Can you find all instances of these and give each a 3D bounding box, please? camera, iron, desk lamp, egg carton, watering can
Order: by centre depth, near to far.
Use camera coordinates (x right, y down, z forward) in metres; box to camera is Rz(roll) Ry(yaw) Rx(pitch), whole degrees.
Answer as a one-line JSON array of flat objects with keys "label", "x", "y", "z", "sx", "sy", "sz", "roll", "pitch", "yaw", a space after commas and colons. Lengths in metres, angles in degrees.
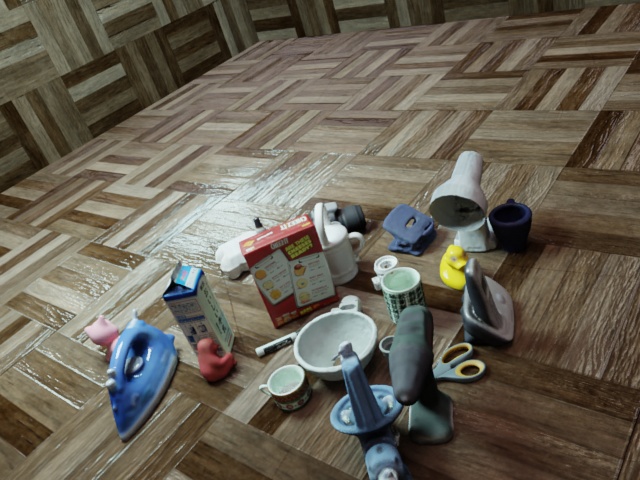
[{"label": "iron", "x": -0.393, "y": 0.270, "z": 1.195, "sx": 0.118, "sy": 0.142, "sz": 0.258, "roll": -12, "pitch": 32, "yaw": 11}, {"label": "desk lamp", "x": 0.332, "y": -0.076, "z": 1.280, "sx": 0.117, "sy": 0.214, "sz": 0.203, "roll": 2, "pitch": 37, "yaw": 30}, {"label": "watering can", "x": 0.012, "y": 0.006, "z": 1.339, "sx": 0.173, "sy": 0.194, "sz": 0.100, "roll": -22, "pitch": 32, "yaw": -4}, {"label": "camera", "x": 0.049, "y": -0.044, "z": 1.485, "sx": 0.137, "sy": 0.101, "sz": 0.143, "roll": -18, "pitch": 32, "yaw": 1}, {"label": "egg carton", "x": -0.201, "y": 0.037, "z": 1.521, "sx": 0.150, "sy": 0.069, "sz": 0.107, "roll": -29, "pitch": 33, "yaw": -15}]

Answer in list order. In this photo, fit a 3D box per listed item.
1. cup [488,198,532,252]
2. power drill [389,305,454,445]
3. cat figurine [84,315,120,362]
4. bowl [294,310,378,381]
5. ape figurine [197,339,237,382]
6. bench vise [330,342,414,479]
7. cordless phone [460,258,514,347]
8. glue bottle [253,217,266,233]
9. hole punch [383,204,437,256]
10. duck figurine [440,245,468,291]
[{"label": "cup", "x": 0.426, "y": -0.029, "z": 1.273, "sx": 0.091, "sy": 0.095, "sz": 0.118, "roll": -5, "pitch": 34, "yaw": 21}, {"label": "power drill", "x": 0.160, "y": 0.225, "z": 0.914, "sx": 0.075, "sy": 0.209, "sz": 0.229, "roll": -9, "pitch": 33, "yaw": 15}, {"label": "cat figurine", "x": -0.483, "y": 0.229, "z": 1.327, "sx": 0.127, "sy": 0.118, "sz": 0.067, "roll": 12, "pitch": 43, "yaw": 40}, {"label": "bowl", "x": 0.038, "y": 0.218, "z": 1.116, "sx": 0.167, "sy": 0.075, "sz": 0.167, "roll": -13, "pitch": 32, "yaw": 9}, {"label": "ape figurine", "x": -0.225, "y": 0.244, "z": 1.195, "sx": 0.077, "sy": 0.092, "sz": 0.076, "roll": 14, "pitch": 45, "yaw": 41}, {"label": "bench vise", "x": 0.086, "y": 0.269, "z": 0.873, "sx": 0.122, "sy": 0.220, "sz": 0.206, "roll": -28, "pitch": 33, "yaw": -15}, {"label": "cordless phone", "x": 0.304, "y": 0.092, "z": 1.064, "sx": 0.094, "sy": 0.185, "sz": 0.147, "roll": -7, "pitch": 34, "yaw": 19}, {"label": "glue bottle", "x": -0.129, "y": 0.016, "z": 1.416, "sx": 0.078, "sy": 0.173, "sz": 0.037, "roll": 0, "pitch": 37, "yaw": 27}, {"label": "hole punch", "x": 0.218, "y": -0.029, "z": 1.383, "sx": 0.100, "sy": 0.091, "sz": 0.109, "roll": 10, "pitch": 42, "yaw": 38}, {"label": "duck figurine", "x": 0.293, "y": 0.048, "z": 1.232, "sx": 0.077, "sy": 0.086, "sz": 0.104, "roll": -22, "pitch": 32, "yaw": -5}]
